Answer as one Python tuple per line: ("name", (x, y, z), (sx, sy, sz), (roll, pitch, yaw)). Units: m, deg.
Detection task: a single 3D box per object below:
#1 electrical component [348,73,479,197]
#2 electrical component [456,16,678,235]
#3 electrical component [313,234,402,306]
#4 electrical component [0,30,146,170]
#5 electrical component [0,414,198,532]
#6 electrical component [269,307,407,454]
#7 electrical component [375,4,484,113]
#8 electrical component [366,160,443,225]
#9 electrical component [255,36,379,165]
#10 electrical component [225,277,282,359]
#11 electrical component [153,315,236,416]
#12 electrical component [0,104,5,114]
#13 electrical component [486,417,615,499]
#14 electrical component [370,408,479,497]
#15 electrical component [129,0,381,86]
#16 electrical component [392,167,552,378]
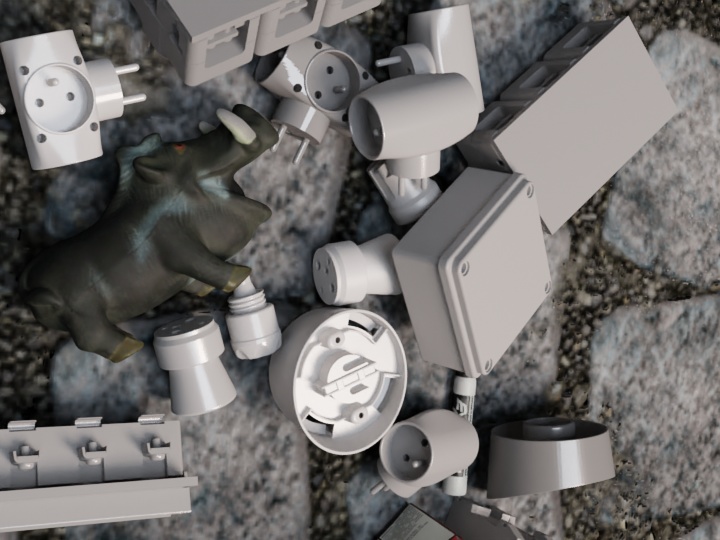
("electrical component", (0.036, -0.087, 0.726), (0.077, 0.043, 0.079), (-18, 124, -27))
("electrical component", (0.155, -0.110, 0.818), (0.150, 0.062, 0.089), (-43, 114, -16))
("electrical component", (0.000, 0.000, 0.761), (0.055, 0.045, 0.045), (-10, 102, -26))
("electrical component", (-0.170, -0.107, 0.657), (0.079, 0.044, 0.077), (-17, 104, -26))
("electrical component", (-0.174, 0.127, 0.675), (0.121, 0.079, 0.063), (1, 75, -28))
("electrical component", (-0.014, 0.074, 0.752), (0.099, 0.064, 0.099), (-4, 99, -27))
("electrical component", (0.047, -0.144, 0.767), (0.079, 0.043, 0.077), (-16, 104, -25))
("electrical component", (0.031, -0.062, 0.773), (0.040, 0.040, 0.046), (-40, 108, -17))
("electrical component", (-0.035, -0.111, 0.727), (0.077, 0.044, 0.079), (28, 83, -28))
("electrical component", (-0.075, 0.028, 0.731), (0.035, 0.035, 0.061), (-17, 100, -25))
("electrical component", (-0.110, 0.063, 0.712), (0.045, 0.045, 0.055), (-19, 105, -24))
("electrical component", (-0.241, -0.113, 0.618), (0.077, 0.044, 0.079), (-46, 115, -11))
("electrical component", (0.146, 0.148, 0.831), (0.099, 0.099, 0.064), (-4, 93, -27))
("electrical component", (0.040, 0.141, 0.795), (0.079, 0.043, 0.077), (-44, 157, 22))
("electrical component", (-0.065, -0.189, 0.678), (0.150, 0.061, 0.089), (-29, 76, -22))
("electrical component", (0.082, 0.000, 0.768), (0.108, 0.056, 0.108), (-47, 136, -34))
